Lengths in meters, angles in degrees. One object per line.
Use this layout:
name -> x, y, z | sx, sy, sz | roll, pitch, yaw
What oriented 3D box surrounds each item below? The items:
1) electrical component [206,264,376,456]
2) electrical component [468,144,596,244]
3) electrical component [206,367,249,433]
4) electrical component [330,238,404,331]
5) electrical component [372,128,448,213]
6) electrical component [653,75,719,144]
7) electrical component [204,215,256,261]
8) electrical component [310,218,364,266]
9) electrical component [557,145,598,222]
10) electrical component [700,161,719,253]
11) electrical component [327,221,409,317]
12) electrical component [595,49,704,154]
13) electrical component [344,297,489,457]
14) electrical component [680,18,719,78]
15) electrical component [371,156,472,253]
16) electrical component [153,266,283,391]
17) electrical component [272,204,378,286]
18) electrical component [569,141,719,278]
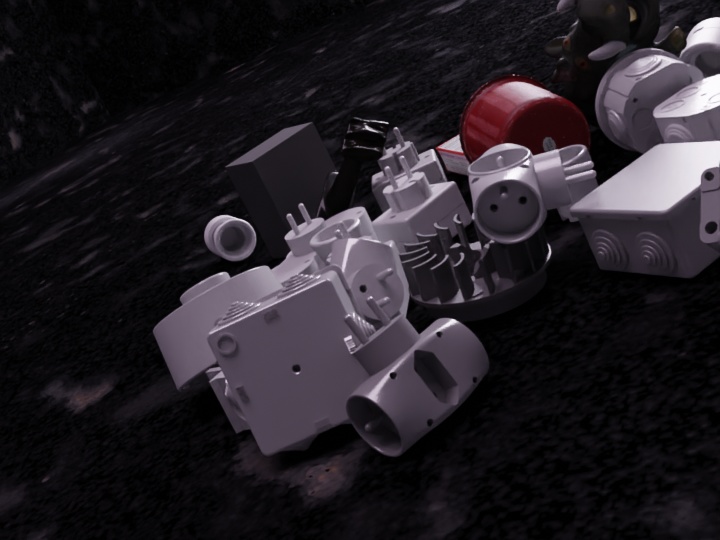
electrical component -> -0.036, 0.056, 0.656 | 0.100, 0.099, 0.048 | -25, 5, 6
electrical component -> 0.114, -0.056, 0.699 | 0.079, 0.044, 0.077 | -15, 21, 13
electrical component -> -0.059, 0.074, 0.728 | 0.081, 0.042, 0.064 | -12, 19, 38
electrical component -> 0.005, 0.018, 0.707 | 0.043, 0.077, 0.079 | 12, -16, -18
electrical component -> 0.040, -0.095, 1.010 | 0.066, 0.076, 0.047 | -24, 17, 9
electrical component -> 0.253, -0.102, 0.764 | 0.080, 0.051, 0.080 | -24, 18, 8
electrical component -> -0.139, -0.034, 1.146 | 0.045, 0.045, 0.055 | -32, 18, -15
electrical component -> -0.009, -0.008, 0.865 | 0.045, 0.055, 0.045 | -24, 18, 8
electrical component -> 0.157, -0.064, 0.799 | 0.040, 0.046, 0.040 | -24, 18, 9
electrical component -> 0.211, -0.027, 0.568 | 0.042, 0.064, 0.081 | -12, 65, 43
electrical component -> 0.000, 0.000, 0.796 | 0.047, 0.075, 0.083 | -22, 18, 15
electrical component -> 0.227, -0.127, 0.826 | 0.080, 0.080, 0.051 | -27, 23, -1
electrical component -> 0.022, 0.052, 0.613 | 0.077, 0.079, 0.043 | -38, 0, -32
electrical component -> 0.299, -0.178, 0.911 | 0.055, 0.055, 0.047 | -13, 26, 38
electrical component -> 0.044, -0.056, 0.889 | 0.066, 0.076, 0.047 | -38, 21, -33
electrical component -> -0.102, 0.037, 0.801 | 0.108, 0.060, 0.108 | -30, -6, -3
electrical component -> -0.039, -0.020, 0.911 | 0.052, 0.073, 0.138 | -12, 23, 39
electrical component -> 0.195, -0.038, 0.667 | 0.100, 0.048, 0.100 | -34, 19, -22
